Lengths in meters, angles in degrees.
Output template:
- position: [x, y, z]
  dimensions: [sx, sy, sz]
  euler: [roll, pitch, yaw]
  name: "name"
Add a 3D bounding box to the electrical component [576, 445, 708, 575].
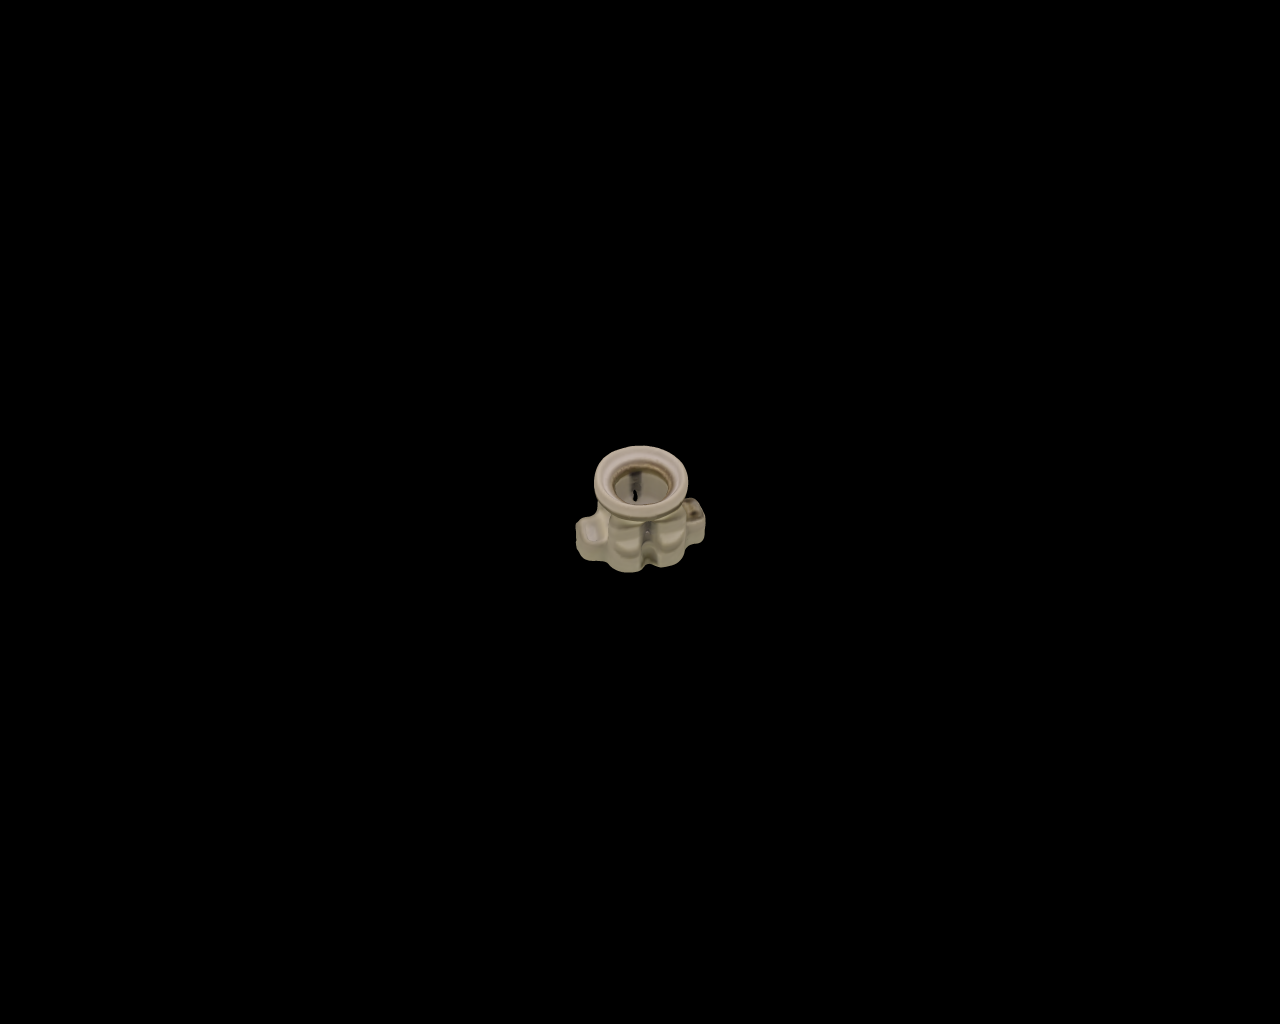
- position: [0.001, -0.003, 0.650]
  dimensions: [0.078, 0.058, 0.056]
  euler: [-9, -43, -8]
  name: "electrical component"
